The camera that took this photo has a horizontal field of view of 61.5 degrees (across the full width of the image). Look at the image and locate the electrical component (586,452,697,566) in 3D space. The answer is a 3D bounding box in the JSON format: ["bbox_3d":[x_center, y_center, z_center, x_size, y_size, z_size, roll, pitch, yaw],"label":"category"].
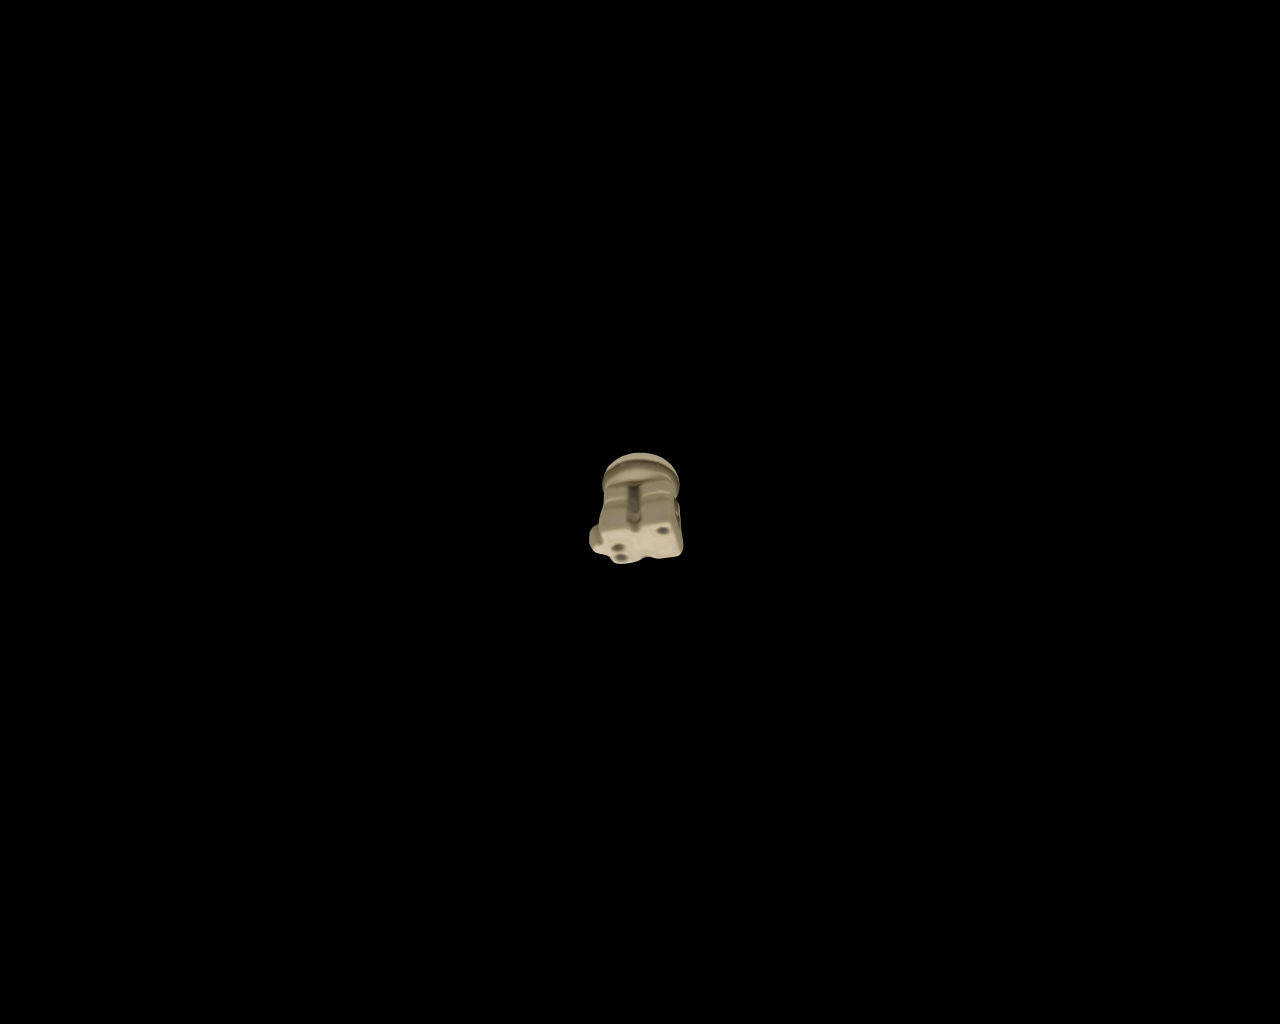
[{"bbox_3d":[0.001,-0.003,0.650,0.066,0.055,0.048,-7,-39,9],"label":"electrical component"}]
